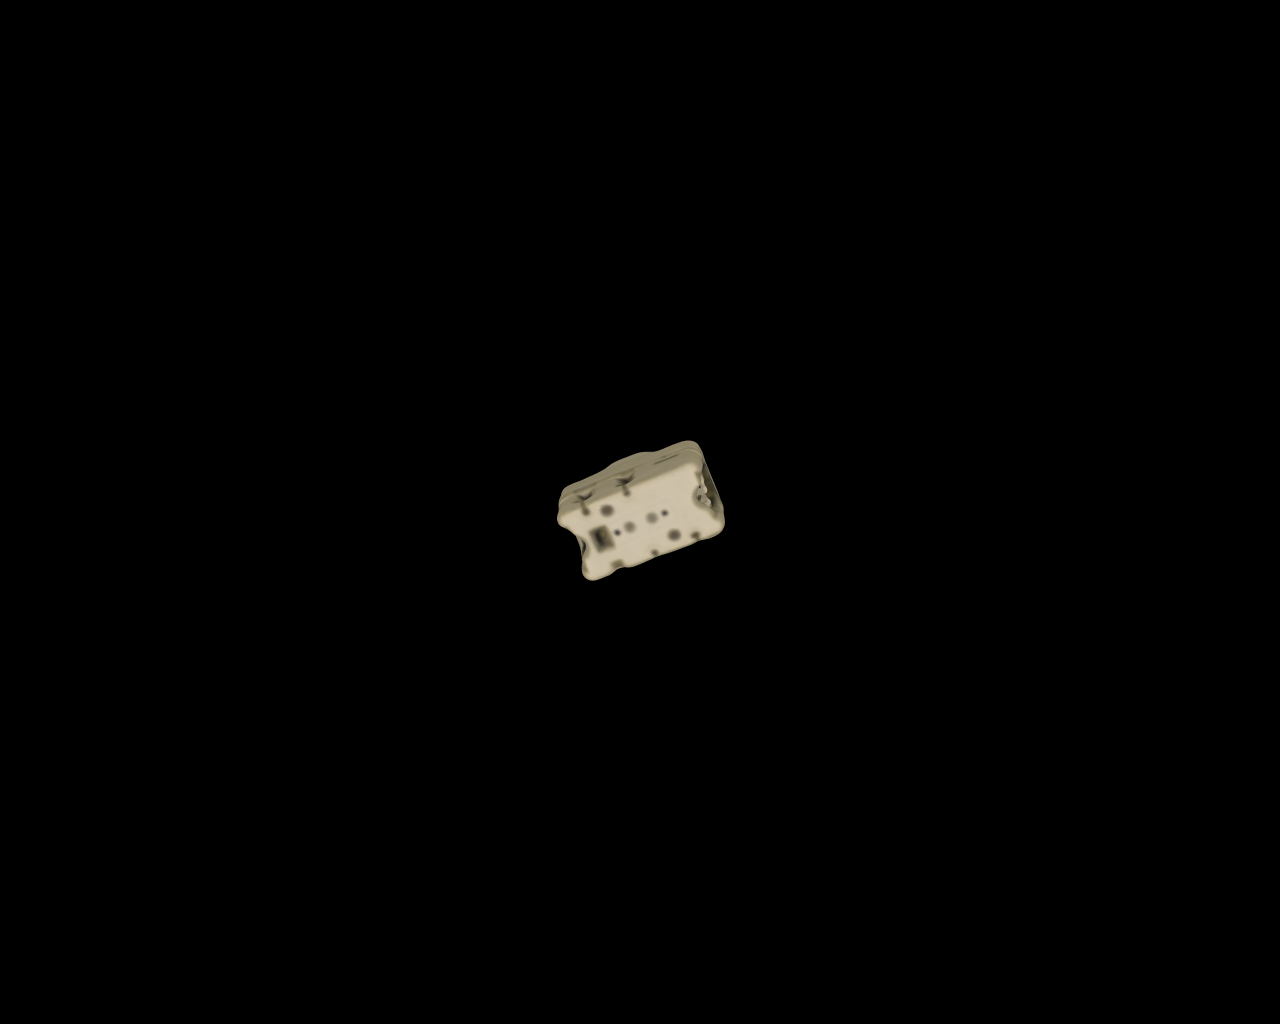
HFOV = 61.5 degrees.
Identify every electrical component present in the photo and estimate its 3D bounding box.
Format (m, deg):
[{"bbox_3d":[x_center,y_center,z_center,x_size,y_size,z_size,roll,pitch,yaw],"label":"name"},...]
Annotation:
[{"bbox_3d":[0.001,-0.003,0.650,0.089,0.050,0.056,-21,18,7],"label":"electrical component"}]
